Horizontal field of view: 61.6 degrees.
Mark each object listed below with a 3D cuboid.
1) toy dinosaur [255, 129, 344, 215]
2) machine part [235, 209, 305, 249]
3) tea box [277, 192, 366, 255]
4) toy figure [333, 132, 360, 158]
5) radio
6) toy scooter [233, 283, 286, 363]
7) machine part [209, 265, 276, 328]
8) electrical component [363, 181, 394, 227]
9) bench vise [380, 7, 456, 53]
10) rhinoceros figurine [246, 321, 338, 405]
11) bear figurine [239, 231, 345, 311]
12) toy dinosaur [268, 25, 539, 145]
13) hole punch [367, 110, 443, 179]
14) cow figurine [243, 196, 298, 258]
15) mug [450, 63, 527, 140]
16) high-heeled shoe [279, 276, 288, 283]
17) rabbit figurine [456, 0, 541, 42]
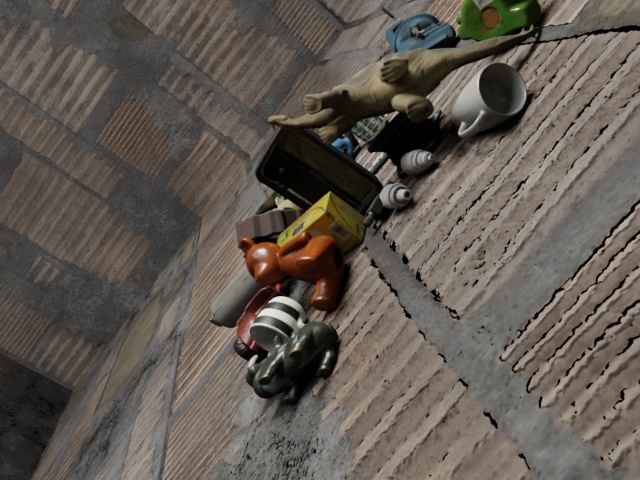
[{"bbox_3d":[-0.051,-0.181,1.459,0.404,0.131,0.192,-58,17,6],"label":"toy dinosaur"},{"bbox_3d":[-0.094,-0.024,1.165,0.179,0.179,0.056,-24,73,57],"label":"machine part"},{"bbox_3d":[-0.002,-0.003,1.026,0.169,0.098,0.068,-37,25,39],"label":"tea box"},{"bbox_3d":[0.023,-0.188,1.327,0.180,0.089,0.082,-41,-9,7],"label":"toy figure"},{"bbox_3d":[-0.006,-0.123,1.042,0.131,0.229,0.073,-53,14,16],"label":"radio"},{"bbox_3d":[-0.111,0.153,1.054,0.135,0.075,0.184,-53,13,4],"label":"toy scooter"},{"bbox_3d":[-0.157,0.110,1.144,0.243,0.079,0.079,-48,19,26],"label":"machine part"},{"bbox_3d":[0.104,-0.062,0.964,0.094,0.021,0.063,-58,0,-9],"label":"electrical component"},{"bbox_3d":[0.199,-0.453,1.269,0.223,0.128,0.241,-38,40,23],"label":"bench vise"},{"bbox_3d":[-0.052,0.189,0.839,0.190,0.073,0.112,-42,23,33],"label":"rhinoceros figurine"},{"bbox_3d":[-0.061,0.050,0.953,0.196,0.120,0.132,-6,31,22],"label":"bear figurine"},{"bbox_3d":[0.133,-0.265,0.900,0.472,0.104,0.199,-12,25,16],"label":"toy dinosaur"},{"bbox_3d":[0.154,-0.194,1.000,0.142,0.092,0.116,-48,15,29],"label":"hole punch"},{"bbox_3d":[-0.112,-0.028,1.377,0.195,0.085,0.127,-43,27,33],"label":"cow figurine"},{"bbox_3d":[0.242,-0.194,0.808,0.109,0.081,0.107,-65,9,-14],"label":"mug"},{"bbox_3d":[-0.127,0.102,1.188,0.249,0.086,0.145,-31,36,53],"label":"high-heeled shoe"},{"bbox_3d":[0.332,-0.418,0.973,0.170,0.121,0.159,-44,2,-36],"label":"rabbit figurine"}]
